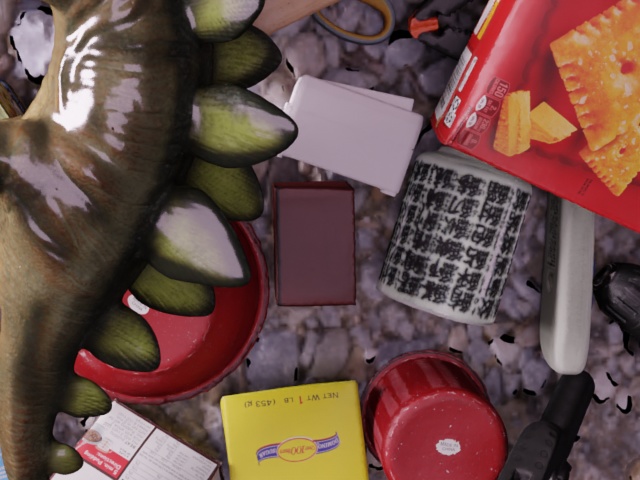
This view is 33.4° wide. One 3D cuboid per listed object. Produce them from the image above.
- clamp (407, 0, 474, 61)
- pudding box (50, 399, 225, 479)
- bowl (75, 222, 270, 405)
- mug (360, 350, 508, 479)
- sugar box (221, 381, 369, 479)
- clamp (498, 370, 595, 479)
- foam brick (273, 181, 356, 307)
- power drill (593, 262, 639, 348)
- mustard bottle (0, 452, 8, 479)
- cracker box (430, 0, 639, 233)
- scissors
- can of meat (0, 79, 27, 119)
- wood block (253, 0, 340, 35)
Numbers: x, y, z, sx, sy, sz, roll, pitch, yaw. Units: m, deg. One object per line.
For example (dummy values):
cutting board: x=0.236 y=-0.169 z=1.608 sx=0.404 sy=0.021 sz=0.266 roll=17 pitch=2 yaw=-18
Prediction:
clamp: x=0.162 y=-0.139 z=0.662 sx=0.210 sy=0.036 sz=0.164 roll=-15 pitch=103 yaw=6
pudding box: x=-0.128 y=0.170 z=0.681 sx=0.090 sy=0.039 sz=0.113 roll=29 pitch=63 yaw=12
bowl: x=-0.113 y=0.036 z=0.695 sx=0.162 sy=0.055 sz=0.162 roll=0 pitch=97 yaw=-3
mug: x=0.081 y=0.138 z=0.706 sx=0.093 sy=0.081 sz=0.117 roll=-22 pitch=98 yaw=-1
sugar box: x=-0.011 y=0.186 z=0.703 sx=0.093 sy=0.048 sz=0.176 roll=-7 pitch=79 yaw=-4
clamp: x=0.143 y=0.140 z=0.680 sx=0.039 sy=0.171 sz=0.120 roll=9 pitch=86 yaw=19
foam brick: x=-0.005 y=0.001 z=0.698 sx=0.051 sy=0.053 sz=0.078 roll=-2 pitch=99 yaw=-3
power drill: x=0.301 y=0.023 z=0.719 sx=0.184 sy=0.057 sz=0.188 roll=37 pitch=96 yaw=-8
mustard bottle: x=-0.231 y=0.162 z=0.702 sx=0.096 sy=0.058 sz=0.191 roll=-9 pitch=98 yaw=-3
cracker box: x=0.196 y=-0.091 z=0.620 sx=0.213 sy=0.072 sz=0.164 roll=23 pitch=109 yaw=-8
scissors: x=-0.021 y=-0.209 z=0.687 sx=0.201 sy=0.016 sz=0.096 roll=40 pitch=95 yaw=-8
can of meat: x=-0.202 y=-0.055 z=0.662 sx=0.057 sy=0.084 sz=0.102 roll=-32 pitch=99 yaw=1
wood block: x=0.009 y=-0.192 z=0.634 sx=0.206 sy=0.091 sz=0.090 roll=-25 pitch=102 yaw=5
